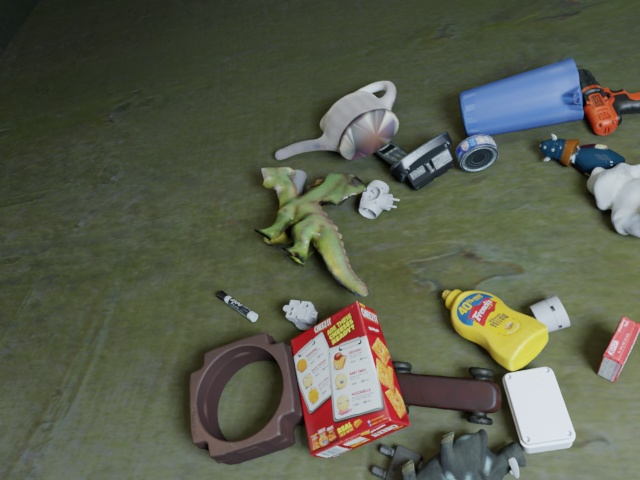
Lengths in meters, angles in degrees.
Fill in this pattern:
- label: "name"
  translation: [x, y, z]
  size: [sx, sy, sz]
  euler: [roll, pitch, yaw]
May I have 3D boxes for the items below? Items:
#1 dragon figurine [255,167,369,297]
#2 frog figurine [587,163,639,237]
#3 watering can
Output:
- label: "dragon figurine"
  translation: [0.003, -0.056, 1.112]
  size: [0.414, 0.245, 0.120]
  euler: [29, -17, 32]
- label: "frog figurine"
  translation: [0.564, -0.074, 0.933]
  size: [0.122, 0.138, 0.160]
  euler: [21, -2, -22]
- label: "watering can"
  translation: [0.051, -0.264, 1.258]
  size: [0.347, 0.102, 0.229]
  euler: [-36, 36, 5]
